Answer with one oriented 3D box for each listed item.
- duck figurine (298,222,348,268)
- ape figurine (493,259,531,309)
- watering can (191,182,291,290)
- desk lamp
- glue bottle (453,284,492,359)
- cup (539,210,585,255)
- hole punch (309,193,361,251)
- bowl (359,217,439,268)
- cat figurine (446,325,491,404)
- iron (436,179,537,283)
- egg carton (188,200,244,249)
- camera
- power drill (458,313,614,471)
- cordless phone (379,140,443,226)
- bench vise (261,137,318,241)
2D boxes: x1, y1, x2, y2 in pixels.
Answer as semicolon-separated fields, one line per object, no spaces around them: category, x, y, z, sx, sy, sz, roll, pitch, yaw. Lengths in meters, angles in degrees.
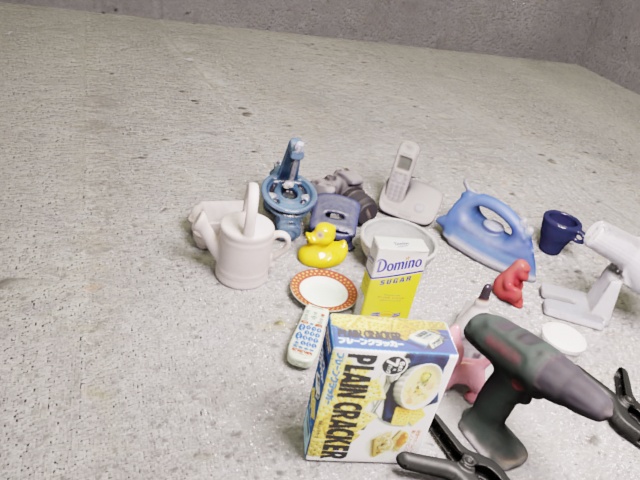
duck figurine;0.011;0.004;1.171;0.105;0.086;0.077;-3;35;-22
ape figurine;0.401;0.081;1.175;0.076;0.092;0.078;33;38;30
watering can;-0.142;-0.013;1.045;0.173;0.194;0.100;-7;37;-27
desk lamp;0.577;0.071;1.135;0.203;0.213;0.118;14;32;4
glue bottle;0.254;0.143;0.952;0.078;0.173;0.037;9;32;-4
cup;0.574;-0.005;1.365;0.092;0.095;0.117;-13;39;-34
hole punch;0.032;-0.040;1.243;0.108;0.091;0.101;11;32;-1
bowl;0.159;0.024;1.200;0.167;0.075;0.167;9;32;-5
cat figurine;0.216;0.191;0.917;0.128;0.118;0.067;11;32;-1
iron;0.398;-0.026;1.295;0.119;0.141;0.257;-21;45;-41
egg carton;-0.192;-0.032;1.176;0.151;0.069;0.107;-4;35;-23
camera;0.062;-0.099;1.337;0.143;0.101;0.136;-12;39;-33
power drill;0.279;0.220;0.806;0.076;0.208;0.228;-8;37;-29
cordless phone;0.229;-0.137;1.372;0.147;0.185;0.094;19;33;12
bench vise;-0.080;-0.135;1.233;0.122;0.220;0.206;-10;38;-30
